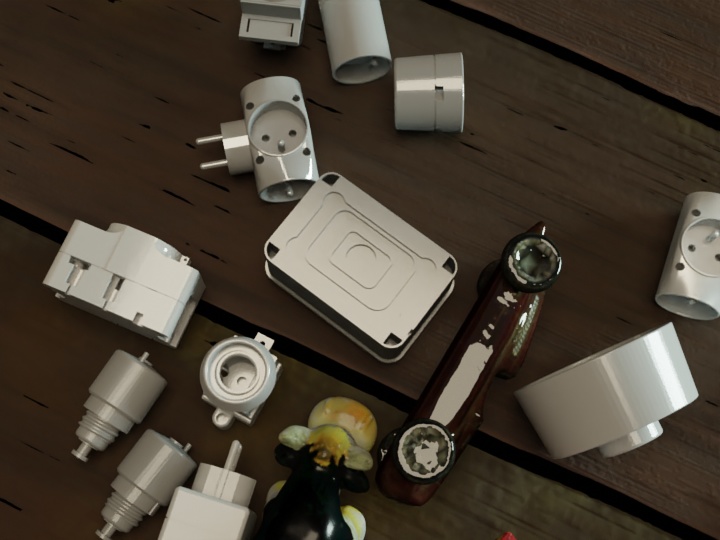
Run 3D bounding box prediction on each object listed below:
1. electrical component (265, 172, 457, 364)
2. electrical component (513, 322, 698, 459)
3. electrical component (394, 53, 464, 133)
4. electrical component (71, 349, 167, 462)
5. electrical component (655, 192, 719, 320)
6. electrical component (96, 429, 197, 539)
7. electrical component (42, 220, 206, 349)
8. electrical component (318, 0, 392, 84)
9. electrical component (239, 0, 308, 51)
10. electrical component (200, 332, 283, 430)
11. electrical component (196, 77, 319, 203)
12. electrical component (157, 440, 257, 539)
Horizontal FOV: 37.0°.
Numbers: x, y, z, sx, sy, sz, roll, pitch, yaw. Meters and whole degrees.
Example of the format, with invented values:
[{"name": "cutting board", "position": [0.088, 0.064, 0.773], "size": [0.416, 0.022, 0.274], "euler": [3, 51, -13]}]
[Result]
[{"name": "electrical component", "position": [0.000, 0.000, 0.716], "size": [0.113, 0.057, 0.078], "euler": [36, 77, 8]}, {"name": "electrical component", "position": [0.158, 0.082, 0.674], "size": [0.108, 0.108, 0.060], "euler": [-23, 82, -7]}, {"name": "electrical component", "position": [0.048, -0.124, 0.754], "size": [0.047, 0.055, 0.055], "euler": [-1, 74, 2]}, {"name": "electrical component", "position": [-0.159, 0.088, 0.697], "size": [0.040, 0.040, 0.078], "euler": [32, 77, 7]}, {"name": "electrical component", "position": [0.249, -0.004, 0.729], "size": [0.079, 0.044, 0.077], "euler": [20, 75, 4]}, {"name": "electrical component", "position": [-0.139, 0.138, 0.684], "size": [0.040, 0.040, 0.078], "euler": [35, 77, 8]}, {"name": "electrical component", "position": [-0.153, 0.006, 0.715], "size": [0.089, 0.050, 0.055], "euler": [22, 75, 4]}, {"name": "electrical component", "position": [-0.005, -0.180, 0.773], "size": [0.043, 0.043, 0.081], "euler": [-10, 75, -4]}, {"name": "electrical component", "position": [-0.059, -0.193, 0.765], "size": [0.042, 0.063, 0.081], "euler": [7, 75, 0]}, {"name": "electrical component", "position": [-0.077, 0.070, 0.696], "size": [0.048, 0.055, 0.066], "euler": [27, 76, 6]}, {"name": "electrical component", "position": [-0.073, -0.087, 0.746], "size": [0.079, 0.044, 0.077], "euler": [-11, 75, -4]}, {"name": "electrical component", "position": [-0.088, 0.144, 0.670], "size": [0.047, 0.065, 0.076], "euler": [17, 75, 3]}]
